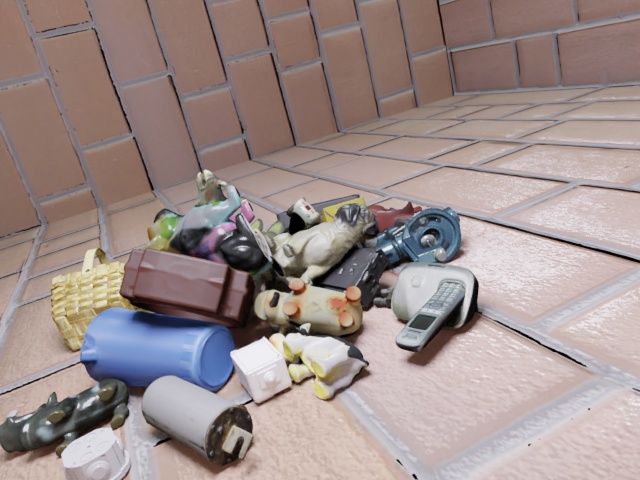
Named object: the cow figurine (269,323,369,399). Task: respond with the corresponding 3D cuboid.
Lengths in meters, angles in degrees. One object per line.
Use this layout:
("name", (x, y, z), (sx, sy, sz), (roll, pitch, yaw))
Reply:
("cow figurine", (-0.006, 0.171, 0.825), (0.098, 0.068, 0.168), (-20, 21, -32))

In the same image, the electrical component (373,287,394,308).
("electrical component", (0.148, 0.103, 0.978), (0.094, 0.021, 0.063), (-3, 21, 28))

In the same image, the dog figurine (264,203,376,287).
("dog figurine", (0.000, 0.000, 1.038), (0.190, 0.121, 0.173), (-36, 29, -24))

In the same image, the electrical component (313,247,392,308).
("electrical component", (0.055, 0.075, 1.015), (0.115, 0.058, 0.134), (2, 50, 48))

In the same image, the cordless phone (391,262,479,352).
("cordless phone", (0.156, 0.115, 0.852), (0.147, 0.088, 0.184), (5, 31, 45))

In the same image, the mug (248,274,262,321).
("mug", (-0.145, 0.105, 1.046), (0.110, 0.107, 0.081), (30, 41, 11))

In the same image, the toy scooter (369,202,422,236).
("toy scooter", (0.181, -0.056, 1.339), (0.184, 0.075, 0.135), (4, 26, 37))

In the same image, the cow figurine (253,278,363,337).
("cow figurine", (-0.022, 0.122, 0.928), (0.195, 0.127, 0.085), (6, 62, 15))

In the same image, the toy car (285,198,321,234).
("toy car", (-0.043, -0.030, 1.291), (0.056, 0.073, 0.201), (-40, -14, -22))

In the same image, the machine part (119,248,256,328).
("machine part", (-0.216, 0.087, 0.902), (0.202, 0.087, 0.201), (13, -15, 0))

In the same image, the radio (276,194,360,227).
("radio", (0.003, -0.067, 1.475), (0.230, 0.073, 0.131), (-12, 5, 3))

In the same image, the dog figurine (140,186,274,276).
("dog figurine", (-0.213, 0.011, 0.960), (0.219, 0.191, 0.108), (-26, -17, 7))

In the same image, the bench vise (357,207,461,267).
("bench vise", (0.190, 0.012, 1.072), (0.224, 0.128, 0.241), (-17, 14, 1))

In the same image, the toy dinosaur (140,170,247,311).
("toy dinosaur", (-0.261, 0.070, 1.070), (0.192, 0.404, 0.131), (12, -12, 29))

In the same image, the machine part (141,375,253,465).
("machine part", (-0.171, 0.241, 0.735), (0.243, 0.079, 0.079), (3, 25, 45))

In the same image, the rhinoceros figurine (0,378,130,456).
("rhinoceros figurine", (-0.393, 0.269, 0.830), (0.190, 0.073, 0.112), (-21, 21, -19))

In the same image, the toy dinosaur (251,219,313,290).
("toy dinosaur", (-0.152, 0.027, 1.224), (0.472, 0.104, 0.198), (21, 36, 32))

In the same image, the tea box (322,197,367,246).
("tea box", (0.058, -0.028, 1.235), (0.098, 0.068, 0.169), (-16, -15, -8))
